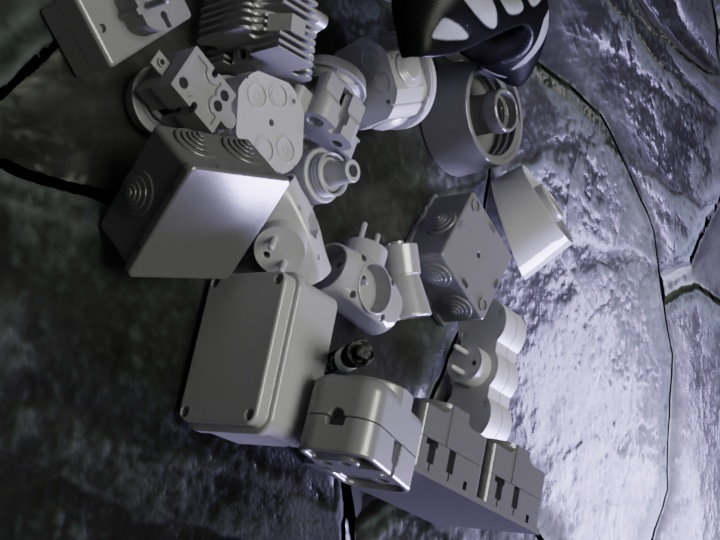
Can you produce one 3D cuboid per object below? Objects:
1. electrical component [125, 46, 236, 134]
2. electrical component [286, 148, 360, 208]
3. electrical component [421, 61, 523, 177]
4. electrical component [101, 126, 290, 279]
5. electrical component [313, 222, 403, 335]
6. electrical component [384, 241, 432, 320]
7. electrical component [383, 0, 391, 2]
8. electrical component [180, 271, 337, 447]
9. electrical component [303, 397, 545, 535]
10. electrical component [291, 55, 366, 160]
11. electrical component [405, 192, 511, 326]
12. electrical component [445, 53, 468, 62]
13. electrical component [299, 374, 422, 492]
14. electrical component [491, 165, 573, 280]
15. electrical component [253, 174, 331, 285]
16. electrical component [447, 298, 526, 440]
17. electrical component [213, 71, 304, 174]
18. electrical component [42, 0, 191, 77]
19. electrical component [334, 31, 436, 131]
[{"bbox_3d":[-0.122,-0.115,0.713,0.066,0.055,0.048,51,50,-35],"label":"electrical component"},{"bbox_3d":[-0.029,-0.072,0.819,0.048,0.062,0.048,7,81,-50],"label":"electrical component"},{"bbox_3d":[0.111,-0.144,1.000,0.108,0.060,0.108,7,80,-50],"label":"electrical component"},{"bbox_3d":[-0.108,-0.043,0.696,0.100,0.099,0.048,2,40,-51],"label":"electrical component"},{"bbox_3d":[0.000,0.000,0.861,0.077,0.044,0.079,40,56,-41],"label":"electrical component"},{"bbox_3d":[0.035,0.008,0.907,0.044,0.044,0.065,0,81,-51],"label":"electrical component"},{"bbox_3d":[0.026,-0.266,0.883,0.099,0.099,0.064,33,68,-44],"label":"electrical component"},{"bbox_3d":[-0.070,0.061,0.742,0.057,0.078,0.113,33,62,-48],"label":"electrical component"},{"bbox_3d":[0.059,0.156,0.868,0.186,0.105,0.060,35,60,-44],"label":"electrical component"},{"bbox_3d":[-0.028,-0.128,0.830,0.078,0.058,0.057,42,58,-42],"label":"electrical component"},{"bbox_3d":[0.088,-0.011,0.967,0.099,0.048,0.099,55,47,-30],"label":"electrical component"},{"bbox_3d":[0.129,-0.224,1.034,0.089,0.056,0.050,4,83,-51],"label":"electrical component"},{"bbox_3d":[0.003,0.109,0.734,0.095,0.054,0.059,50,48,-55],"label":"electrical component"},{"bbox_3d":[0.159,-0.049,1.034,0.099,0.064,0.099,51,17,-21],"label":"electrical component"},{"bbox_3d":[-0.056,-0.021,0.781,0.079,0.043,0.077,-79,150,-68],"label":"electrical component"},{"bbox_3d":[0.104,0.090,0.973,0.074,0.052,0.138,33,62,-44],"label":"electrical component"},{"bbox_3d":[-0.081,-0.101,0.766,0.080,0.051,0.080,7,81,-51],"label":"electrical component"},{"bbox_3d":[-0.141,-0.166,0.680,0.083,0.076,0.047,-47,122,-42],"label":"electrical component"},{"bbox_3d":[0.018,-0.152,0.872,0.051,0.080,0.080,-17,99,-47],"label":"electrical component"}]
